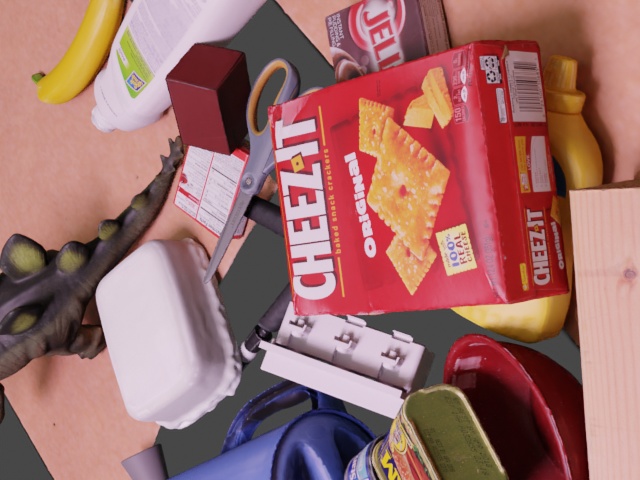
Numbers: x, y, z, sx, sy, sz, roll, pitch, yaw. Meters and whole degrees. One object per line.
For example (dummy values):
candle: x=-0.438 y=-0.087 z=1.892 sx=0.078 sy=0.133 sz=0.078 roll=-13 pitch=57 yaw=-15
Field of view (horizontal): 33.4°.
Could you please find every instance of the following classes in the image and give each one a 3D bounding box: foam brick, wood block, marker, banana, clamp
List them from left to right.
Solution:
banana: x=-0.245 y=-0.194 z=1.082 sx=0.198 sy=0.037 sz=0.070 roll=-38 pitch=72 yaw=39
foam brick: x=-0.092 y=-0.120 z=0.914 sx=0.051 sy=0.053 sz=0.078 roll=17 pitch=142 yaw=21
marker: x=-0.079 y=0.117 z=0.992 sx=0.020 sy=0.020 sz=0.121 roll=56 pitch=129 yaw=21
clamp: x=-0.006 y=0.001 z=0.893 sx=0.172 sy=0.039 sz=0.120 roll=-24 pitch=87 yaw=38
wood block: x=0.221 y=0.066 z=0.660 sx=0.091 sy=0.090 sz=0.206 roll=0 pitch=97 yaw=44

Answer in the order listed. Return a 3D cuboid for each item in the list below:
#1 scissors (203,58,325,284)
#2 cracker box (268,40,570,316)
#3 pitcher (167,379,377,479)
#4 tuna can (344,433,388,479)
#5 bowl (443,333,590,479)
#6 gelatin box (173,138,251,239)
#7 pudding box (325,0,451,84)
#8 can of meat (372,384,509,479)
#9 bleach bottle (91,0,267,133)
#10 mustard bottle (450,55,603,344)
scissors: x=-0.040 y=-0.052 z=0.898 sx=0.096 sy=0.016 sz=0.202 roll=12 pitch=90 yaw=32
cracker box: x=0.058 y=-0.034 z=0.734 sx=0.214 sy=0.071 sz=0.164 roll=-8 pitch=88 yaw=50
pitcher: x=-0.056 y=0.227 z=0.925 sx=0.243 sy=0.149 sz=0.145 roll=-29 pitch=99 yaw=45
tuna can: x=0.063 y=0.193 z=0.827 sx=0.086 sy=0.085 sz=0.034 roll=55 pitch=127 yaw=22
bowl: x=0.148 y=0.136 z=0.738 sx=0.162 sy=0.055 sz=0.162 roll=165 pitch=90 yaw=-70
gelatin box: x=-0.091 y=-0.054 z=0.969 sx=0.073 sy=0.030 sz=0.089 roll=34 pitch=118 yaw=32
pudding box: x=0.056 y=-0.131 z=0.814 sx=0.090 sy=0.039 sz=0.113 roll=-14 pitch=87 yaw=43
can of meat: x=0.086 y=0.165 z=0.759 sx=0.084 sy=0.057 sz=0.102 roll=107 pitch=144 yaw=-52
bleach bottle: x=-0.145 y=-0.185 z=0.976 sx=0.251 sy=0.067 sz=0.102 roll=-39 pitch=70 yaw=41
mustard bottle: x=0.144 y=-0.032 z=0.737 sx=0.096 sy=0.058 sz=0.192 roll=29 pitch=115 yaw=41
